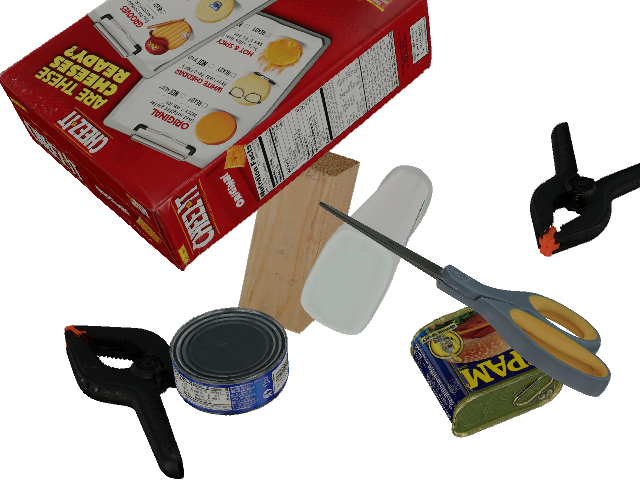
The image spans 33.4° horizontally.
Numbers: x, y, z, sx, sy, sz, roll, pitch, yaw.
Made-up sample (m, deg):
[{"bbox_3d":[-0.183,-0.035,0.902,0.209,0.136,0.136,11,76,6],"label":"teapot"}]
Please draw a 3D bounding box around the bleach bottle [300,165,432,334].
[{"bbox_3d":[0.059,-0.008,1.037,0.068,0.103,0.250,29,27,5],"label":"bleach bottle"}]

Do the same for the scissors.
[{"bbox_3d":[0.097,0.027,0.667,0.202,0.016,0.096,37,24,20],"label":"scissors"}]

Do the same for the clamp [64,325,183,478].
[{"bbox_3d":[-0.146,0.123,0.978,0.210,0.036,0.164,26,38,31],"label":"clamp"}]

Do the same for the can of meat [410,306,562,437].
[{"bbox_3d":[0.135,0.101,0.878,0.102,0.084,0.057,-19,-39,-14],"label":"can of meat"}]

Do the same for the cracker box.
[{"bbox_3d":[-0.062,-0.104,0.664,0.164,0.213,0.072,38,-21,32],"label":"cracker box"}]

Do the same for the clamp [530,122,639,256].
[{"bbox_3d":[0.257,-0.055,1.086,0.120,0.039,0.171,29,55,31],"label":"clamp"}]

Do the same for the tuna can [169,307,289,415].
[{"bbox_3d":[-0.066,0.088,0.780,0.086,0.034,0.086,-2,33,1],"label":"tuna can"}]

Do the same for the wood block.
[{"bbox_3d":[-0.028,-0.006,1.314,0.090,0.206,0.090,19,22,16],"label":"wood block"}]
